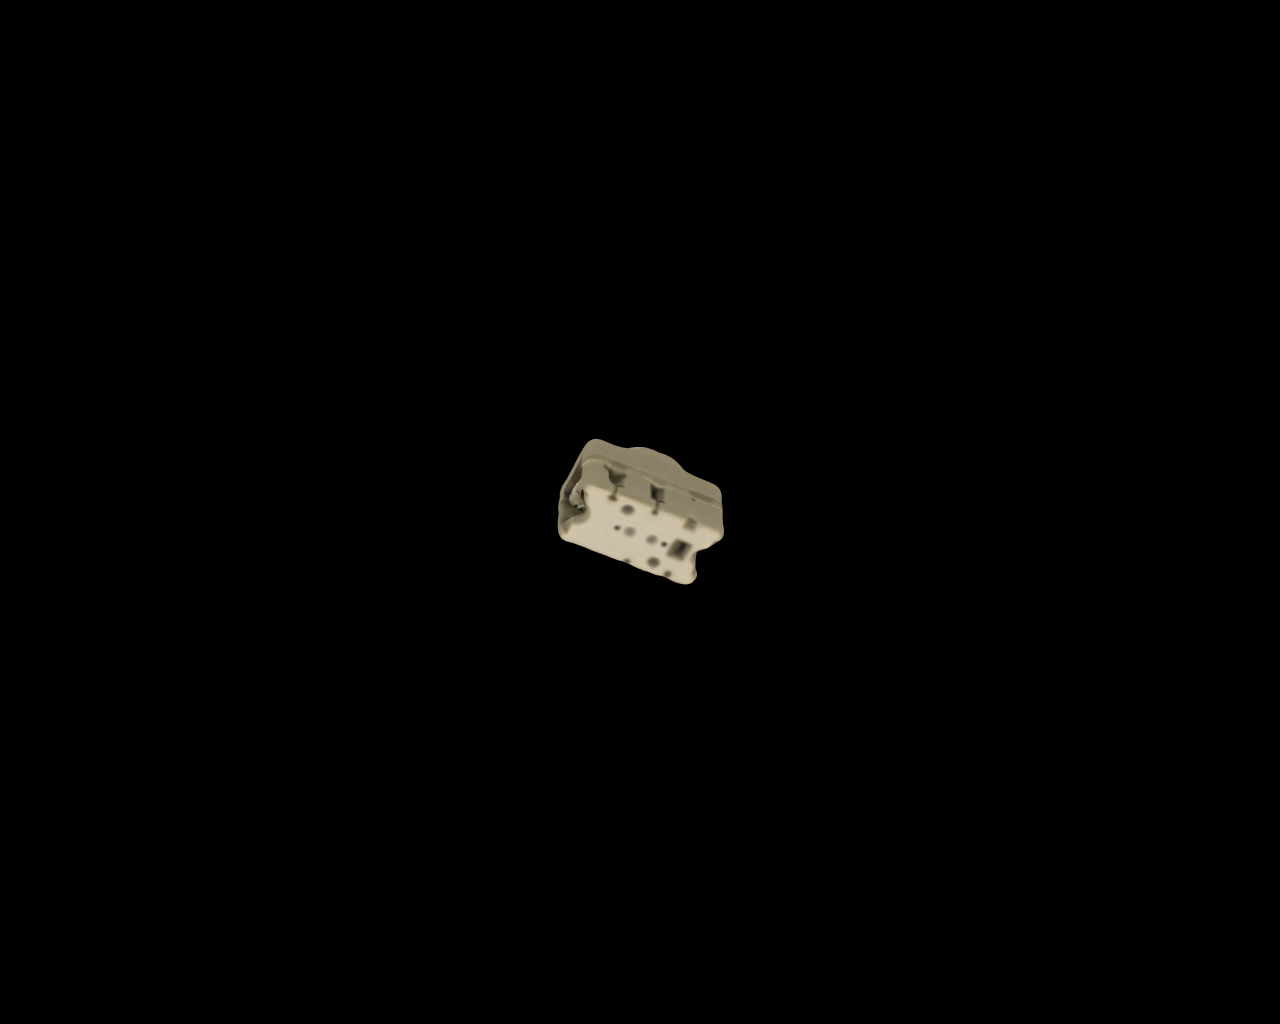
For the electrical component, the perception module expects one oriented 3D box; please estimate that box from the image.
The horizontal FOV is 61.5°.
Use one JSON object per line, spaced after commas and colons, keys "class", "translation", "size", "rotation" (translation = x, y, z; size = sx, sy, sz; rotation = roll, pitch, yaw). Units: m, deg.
{"class": "electrical component", "translation": [0.001, -0.003, 0.650], "size": [0.089, 0.050, 0.056], "rotation": [21, 35, -15]}
